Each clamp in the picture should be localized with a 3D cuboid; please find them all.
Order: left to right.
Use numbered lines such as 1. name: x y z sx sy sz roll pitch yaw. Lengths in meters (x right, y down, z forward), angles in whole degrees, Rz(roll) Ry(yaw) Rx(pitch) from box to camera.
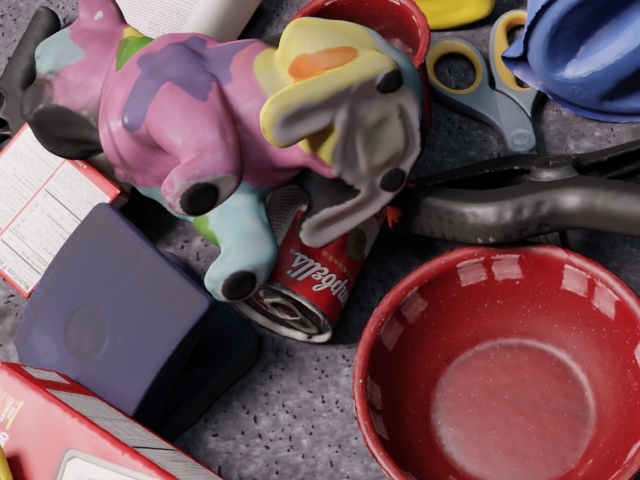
1. clamp: -0.226 -0.097 0.763 0.120 0.039 0.171 -29 61 1
2. clamp: 0.135 -0.024 0.580 0.210 0.036 0.164 -7 19 15

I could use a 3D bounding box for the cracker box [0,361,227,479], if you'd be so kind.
1. cracker box: -0.104 0.181 0.521 0.214 0.072 0.164 27 90 25

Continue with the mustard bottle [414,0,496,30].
1. mustard bottle: 0.081 -0.240 0.765 0.096 0.058 0.191 0 59 14

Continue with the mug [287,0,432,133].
1. mug: 0.016 -0.100 0.681 0.117 0.081 0.093 1 60 13

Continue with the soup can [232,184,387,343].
1. soup can: -0.004 0.001 0.633 0.069 0.068 0.102 16 64 21

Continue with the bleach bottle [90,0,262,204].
1. bleach bottle: -0.139 -0.101 0.731 0.103 0.068 0.250 20 68 24

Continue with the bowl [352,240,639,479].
1. bowl: 0.100 0.082 0.567 0.162 0.055 0.162 -6 58 10

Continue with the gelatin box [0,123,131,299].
1. gelatin box: -0.174 -0.019 0.656 0.073 0.030 0.089 41 90 5

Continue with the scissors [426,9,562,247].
1. scissors: 0.108 -0.066 0.678 0.096 0.016 0.201 0 60 15

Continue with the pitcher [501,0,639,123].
1. pitcher: 0.207 -0.207 0.674 0.149 0.145 0.242 13 57 -7
